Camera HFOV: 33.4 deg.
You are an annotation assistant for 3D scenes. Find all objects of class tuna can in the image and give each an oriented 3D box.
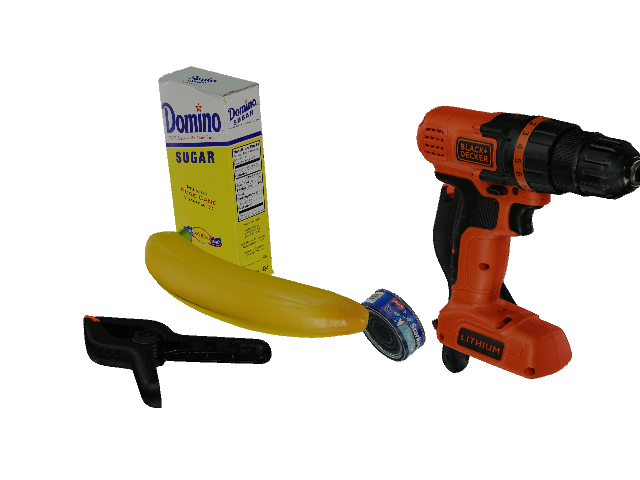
[{"bbox_3d":[0.083,0.102,1.278,0.033,0.086,0.086,-37,17,-24],"label":"tuna can"}]

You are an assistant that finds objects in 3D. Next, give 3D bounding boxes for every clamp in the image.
[{"bbox_3d":[-0.179,0.116,1.093,0.210,0.036,0.164,11,18,31],"label":"clamp"},{"bbox_3d":[0.133,0.033,0.965,0.039,0.171,0.120,-13,11,39],"label":"clamp"}]

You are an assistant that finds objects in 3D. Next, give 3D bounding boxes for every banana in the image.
[{"bbox_3d":[-0.059,0.025,0.699,0.069,0.037,0.198,-25,34,-36],"label":"banana"}]

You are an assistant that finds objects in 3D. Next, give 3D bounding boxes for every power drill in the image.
[{"bbox_3d":[0.147,0.001,0.774,0.057,0.188,0.185,-15,23,-37],"label":"power drill"}]

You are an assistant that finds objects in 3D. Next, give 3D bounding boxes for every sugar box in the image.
[{"bbox_3d":[-0.090,-0.054,0.922,0.048,0.176,0.093,-27,33,-37],"label":"sugar box"}]
